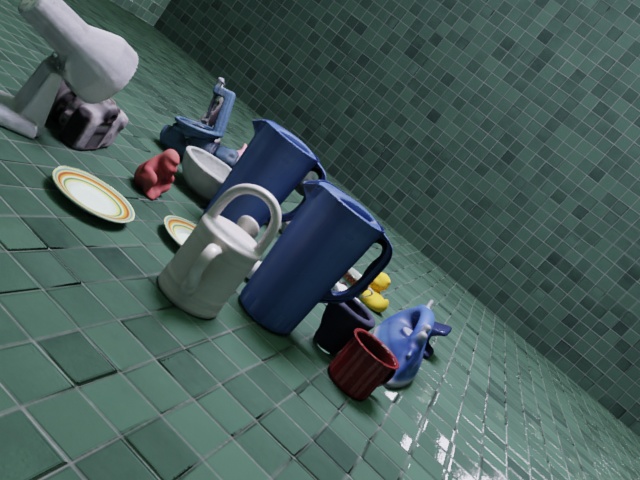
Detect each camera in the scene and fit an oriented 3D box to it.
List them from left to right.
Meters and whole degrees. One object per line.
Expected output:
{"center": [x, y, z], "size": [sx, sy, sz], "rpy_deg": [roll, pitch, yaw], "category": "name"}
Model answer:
{"center": [-0.436, -0.243, 1.040], "size": [0.137, 0.100, 0.143], "rpy_deg": [38, 12, -3], "category": "camera"}

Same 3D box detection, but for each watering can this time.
{"center": [-0.132, 0.004, 0.807], "size": [0.101, 0.194, 0.172], "rpy_deg": [34, 13, -22], "category": "watering can"}

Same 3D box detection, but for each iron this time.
{"center": [0.184, 0.199, 1.153], "size": [0.118, 0.141, 0.258], "rpy_deg": [39, 12, 2], "category": "iron"}

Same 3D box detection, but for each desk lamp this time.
{"center": [-0.424, -0.270, 0.900], "size": [0.204, 0.213, 0.117], "rpy_deg": [25, 18, -49], "category": "desk lamp"}

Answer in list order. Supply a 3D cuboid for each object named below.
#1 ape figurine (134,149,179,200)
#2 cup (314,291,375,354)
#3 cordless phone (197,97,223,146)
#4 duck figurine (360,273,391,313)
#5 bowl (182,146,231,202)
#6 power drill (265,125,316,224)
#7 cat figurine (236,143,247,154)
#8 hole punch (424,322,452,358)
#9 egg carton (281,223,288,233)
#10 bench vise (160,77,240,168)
{"center": [-0.294, -0.128, 1.057], "size": [0.076, 0.092, 0.078], "rpy_deg": [46, 14, 30], "category": "ape figurine"}
{"center": [0.033, 0.146, 1.013], "size": [0.092, 0.095, 0.117], "rpy_deg": [35, 12, -17], "category": "cup"}
{"center": [-0.288, -0.301, 1.493], "size": [0.094, 0.185, 0.147], "rpy_deg": [31, 14, -32], "category": "cordless phone"}
{"center": [0.144, 0.125, 1.446], "size": [0.078, 0.086, 0.104], "rpy_deg": [24, 18, -50], "category": "duck figurine"}
{"center": [-0.242, -0.130, 1.262], "size": [0.168, 0.074, 0.167], "rpy_deg": [37, 12, -9], "category": "bowl"}
{"center": [-0.111, -0.156, 1.429], "size": [0.076, 0.208, 0.229], "rpy_deg": [24, 19, -51], "category": "power drill"}
{"center": [-0.217, -0.199, 1.489], "size": [0.067, 0.117, 0.127], "rpy_deg": [35, 12, -17], "category": "cat figurine"}
{"center": [0.261, 0.224, 1.415], "size": [0.101, 0.091, 0.109], "rpy_deg": [42, 12, 15], "category": "hole punch"}
{"center": [-0.029, -0.012, 1.475], "size": [0.150, 0.069, 0.107], "rpy_deg": [40, 12, 4], "category": "egg carton"}
{"center": [-0.251, -0.265, 1.387], "size": [0.208, 0.219, 0.121], "rpy_deg": [34, 12, -20], "category": "bench vise"}
